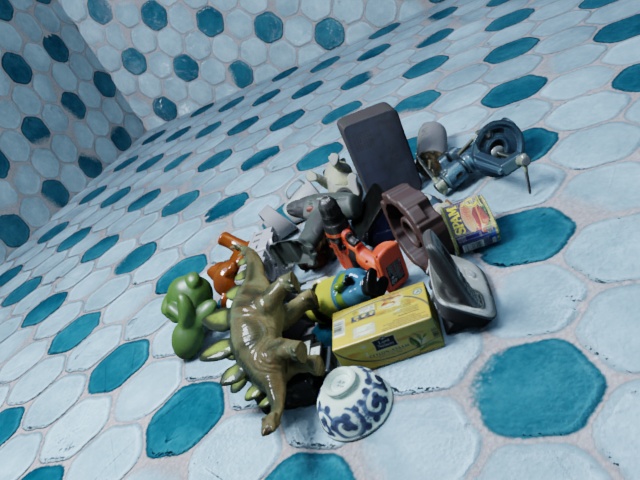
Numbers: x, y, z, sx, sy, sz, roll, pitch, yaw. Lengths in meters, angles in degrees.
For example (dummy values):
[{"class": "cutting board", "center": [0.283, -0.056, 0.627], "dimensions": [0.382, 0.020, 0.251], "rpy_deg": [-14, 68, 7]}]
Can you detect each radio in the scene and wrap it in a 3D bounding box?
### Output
[{"class": "radio", "center": [0.142, -0.194, 1.244], "dimensions": [0.131, 0.229, 0.073], "rpy_deg": [-24, 30, 4]}]

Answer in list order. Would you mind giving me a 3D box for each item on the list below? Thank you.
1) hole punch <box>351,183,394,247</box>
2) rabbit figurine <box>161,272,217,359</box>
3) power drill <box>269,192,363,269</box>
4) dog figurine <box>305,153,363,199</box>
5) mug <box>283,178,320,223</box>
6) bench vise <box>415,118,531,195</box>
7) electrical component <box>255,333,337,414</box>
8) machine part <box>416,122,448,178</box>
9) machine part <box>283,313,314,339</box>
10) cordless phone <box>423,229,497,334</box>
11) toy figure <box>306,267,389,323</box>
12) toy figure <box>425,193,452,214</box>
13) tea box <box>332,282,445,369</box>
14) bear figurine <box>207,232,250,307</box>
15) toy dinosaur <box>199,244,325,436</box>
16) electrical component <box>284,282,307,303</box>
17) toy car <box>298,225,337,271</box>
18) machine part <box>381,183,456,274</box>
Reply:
[{"class": "hole punch", "center": [0.134, -0.045, 1.177], "dimensions": [0.115, 0.092, 0.142], "rpy_deg": [-56, 25, 18]}, {"class": "rabbit figurine", "center": [-0.273, 0.167, 1.161], "dimensions": [0.159, 0.121, 0.170], "rpy_deg": [127, 146, -46]}, {"class": "power drill", "center": [-0.027, -0.028, 1.196], "dimensions": [0.232, 0.085, 0.207], "rpy_deg": [-7, 31, 39]}, {"class": "dog figurine", "center": [0.065, -0.136, 1.386], "dimensions": [0.121, 0.172, 0.190], "rpy_deg": [-24, -5, 19]}, {"class": "mug", "center": [-0.052, -0.102, 1.415], "dimensions": [0.107, 0.109, 0.081], "rpy_deg": [-44, 33, 5]}, {"class": "bench vise", "center": [0.346, -0.168, 1.123], "dimensions": [0.224, 0.128, 0.241], "rpy_deg": [-30, 21, -2]}, {"class": "electrical component", "center": [-0.038, 0.223, 0.906], "dimensions": [0.134, 0.058, 0.115], "rpy_deg": [-19, 32, 19]}, {"class": "machine part", "center": [0.277, -0.226, 1.327], "dimensions": [0.079, 0.079, 0.243], "rpy_deg": [-17, 31, 24]}, {"class": "machine part", "center": [-0.061, 0.172, 1.034], "dimensions": [0.084, 0.039, 0.139], "rpy_deg": [-2, 37, 32]}, {"class": "cordless phone", "center": [0.199, 0.042, 0.845], "dimensions": [0.089, 0.184, 0.147], "rpy_deg": [-25, 28, 19]}, {"class": "toy figure", "center": [0.040, 0.100, 0.976], "dimensions": [0.180, 0.082, 0.089], "rpy_deg": [-19, 20, 50]}, {"class": "toy figure", "center": [0.240, -0.059, 1.112], "dimensions": [0.155, 0.058, 0.064], "rpy_deg": [31, 100, 57]}, {"class": "tea box", "center": [0.109, 0.145, 0.882], "dimensions": [0.170, 0.068, 0.098], "rpy_deg": [-20, 29, 15]}, {"class": "bear figurine", "center": [-0.210, 0.068, 1.225], "dimensions": [0.132, 0.120, 0.196], "rpy_deg": [16, 20, 13]}, {"class": "toy dinosaur", "center": [-0.106, 0.134, 0.922], "dimensions": [0.199, 0.105, 0.472], "rpy_deg": [-25, 35, 12]}, {"class": "electrical component", "center": [-0.031, 0.103, 1.090], "dimensions": [0.102, 0.045, 0.078], "rpy_deg": [-10, -8, 42]}, {"class": "toy car", "center": [-0.003, -0.004, 1.256], "dimensions": [0.089, 0.053, 0.202], "rpy_deg": [-22, 30, 22]}, {"class": "machine part", "center": [0.180, -0.021, 0.987], "dimensions": [0.056, 0.179, 0.179], "rpy_deg": [-30, 27, -5]}]
